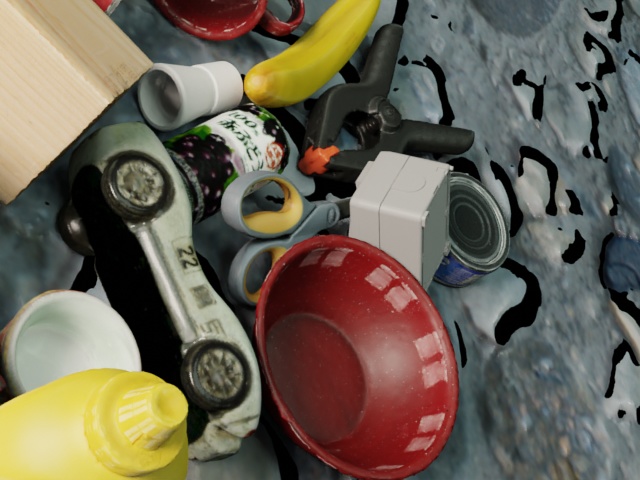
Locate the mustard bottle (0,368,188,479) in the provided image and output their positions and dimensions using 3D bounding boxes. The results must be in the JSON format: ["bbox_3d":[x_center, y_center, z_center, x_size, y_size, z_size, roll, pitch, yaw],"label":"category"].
[{"bbox_3d":[-0.114,0.099,0.473,0.096,0.192,0.058,12,61,-35],"label":"mustard bottle"}]

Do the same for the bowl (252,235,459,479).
[{"bbox_3d":[0.013,0.080,0.684,0.161,0.055,0.162,19,57,-32],"label":"bowl"}]

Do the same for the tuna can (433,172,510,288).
[{"bbox_3d":[0.106,-0.009,0.824,0.086,0.034,0.086,19,57,-32],"label":"tuna can"}]

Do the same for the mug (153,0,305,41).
[{"bbox_3d":[-0.056,-0.192,0.747,0.117,0.093,0.081,40,43,-11],"label":"mug"}]

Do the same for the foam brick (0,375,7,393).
[{"bbox_3d":[-0.194,0.071,0.502,0.051,0.078,0.053,-33,89,-44],"label":"foam brick"}]

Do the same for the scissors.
[{"bbox_3d":[-0.005,0.001,0.732,0.201,0.016,0.096,11,91,-57],"label":"scissors"}]

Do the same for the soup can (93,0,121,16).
[{"bbox_3d":[-0.166,-0.183,0.666,0.102,0.069,0.068,37,49,-18],"label":"soup can"}]

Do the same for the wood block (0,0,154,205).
[{"bbox_3d":[-0.202,-0.132,0.577,0.206,0.091,0.090,45,21,-11],"label":"wood block"}]

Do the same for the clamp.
[{"bbox_3d":[0.051,-0.085,0.816,0.120,0.039,0.171,45,52,-3],"label":"clamp"}]

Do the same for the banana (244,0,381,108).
[{"bbox_3d":[-0.006,-0.140,0.780,0.037,0.070,0.197,26,48,14],"label":"banana"}]
